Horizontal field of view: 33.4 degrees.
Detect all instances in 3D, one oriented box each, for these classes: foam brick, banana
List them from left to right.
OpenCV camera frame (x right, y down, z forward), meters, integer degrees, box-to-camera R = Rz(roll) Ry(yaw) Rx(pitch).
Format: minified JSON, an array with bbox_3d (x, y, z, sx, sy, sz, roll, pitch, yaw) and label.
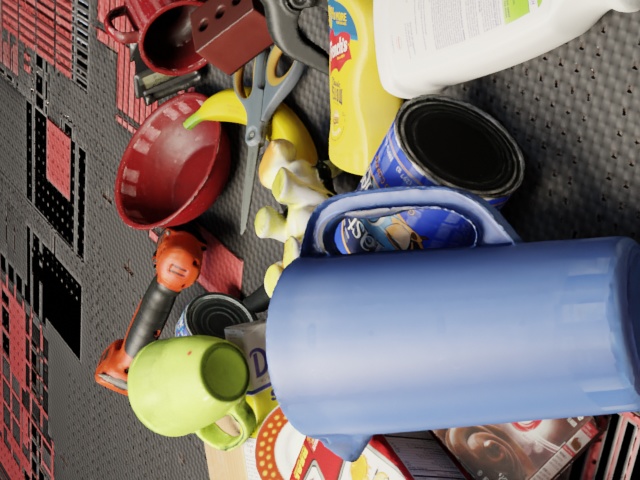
[{"bbox_3d":[-0.077,-0.204,1.007,0.078,0.051,0.053,-31,54,28],"label":"foam brick"},{"bbox_3d":[-0.055,-0.107,1.037,0.198,0.037,0.070,30,100,42],"label":"banana"}]

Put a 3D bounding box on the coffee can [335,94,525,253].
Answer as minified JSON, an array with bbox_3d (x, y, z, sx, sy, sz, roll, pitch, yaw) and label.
[{"bbox_3d":[0.076,-0.024,0.806,0.103,0.102,0.140,60,142,29],"label":"coffee can"}]

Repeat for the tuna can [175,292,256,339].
[{"bbox_3d":[-0.110,0.098,1.145,0.086,0.085,0.034,61,141,28],"label":"tuna can"}]

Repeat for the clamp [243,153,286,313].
[{"bbox_3d":[-0.007,0.001,1.003,0.210,0.036,0.164,10,100,53],"label":"clamp"}]

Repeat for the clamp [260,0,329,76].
[{"bbox_3d":[-0.029,-0.210,0.906,0.039,0.120,0.171,-75,-34,-65],"label":"clamp"}]

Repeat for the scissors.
[{"bbox_3d":[-0.046,-0.110,0.989,0.096,0.016,0.202,-26,58,34],"label":"scissors"}]

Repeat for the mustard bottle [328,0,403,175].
[{"bbox_3d":[0.036,-0.154,0.862,0.096,0.058,0.192,-129,36,-69],"label":"mustard bottle"}]

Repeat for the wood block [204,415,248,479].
[{"bbox_3d":[-0.056,0.237,1.094,0.091,0.090,0.206,-8,91,57],"label":"wood block"}]

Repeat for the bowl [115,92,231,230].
[{"bbox_3d":[-0.147,-0.076,1.149,0.162,0.055,0.162,-22,54,34],"label":"bowl"}]

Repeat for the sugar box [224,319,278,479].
[{"bbox_3d":[-0.032,0.163,1.033,0.048,0.093,0.176,-4,96,56],"label":"sugar box"}]

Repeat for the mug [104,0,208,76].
[{"bbox_3d":[-0.170,-0.233,1.127,0.093,0.117,0.081,96,152,-46],"label":"mug"}]

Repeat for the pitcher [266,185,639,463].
[{"bbox_3d":[0.094,0.053,0.707,0.243,0.145,0.149,-8,133,29],"label":"pitcher"}]

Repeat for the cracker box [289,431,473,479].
[{"bbox_3d":[0.048,0.224,0.799,0.214,0.072,0.164,49,124,55],"label":"cracker box"}]

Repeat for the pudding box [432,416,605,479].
[{"bbox_3d":[0.134,0.128,0.775,0.090,0.039,0.114,-47,51,3],"label":"pudding box"}]

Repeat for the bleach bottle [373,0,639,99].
[{"bbox_3d":[0.136,-0.162,0.714,0.251,0.067,0.102,-2,94,56],"label":"bleach bottle"}]

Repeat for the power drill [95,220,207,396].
[{"bbox_3d":[-0.183,0.067,1.180,0.184,0.057,0.188,-109,44,-76],"label":"power drill"}]
